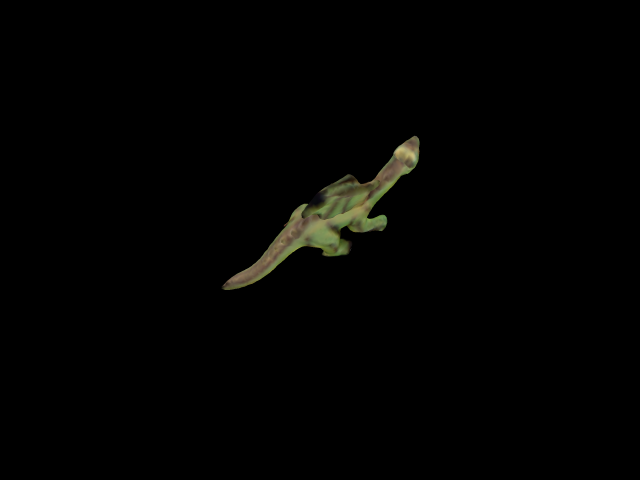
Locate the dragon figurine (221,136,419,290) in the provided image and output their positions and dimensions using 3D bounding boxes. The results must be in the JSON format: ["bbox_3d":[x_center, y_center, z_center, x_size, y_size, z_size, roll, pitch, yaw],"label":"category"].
[{"bbox_3d":[0.003,-0.043,0.850,0.412,0.123,0.239,-34,-14,-11],"label":"dragon figurine"}]
